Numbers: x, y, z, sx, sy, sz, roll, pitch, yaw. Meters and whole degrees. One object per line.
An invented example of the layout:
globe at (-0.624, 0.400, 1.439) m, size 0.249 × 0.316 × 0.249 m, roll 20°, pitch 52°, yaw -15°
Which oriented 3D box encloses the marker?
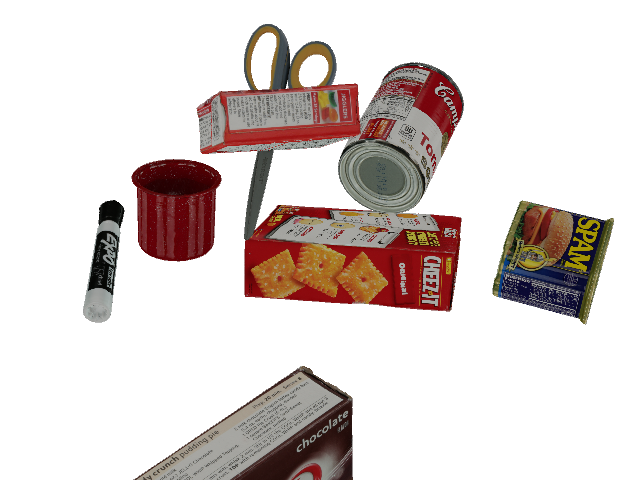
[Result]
marker at (-0.154, 0.011, 0.762) m, size 0.020 × 0.020 × 0.121 m, roll 0°, pitch 39°, yaw -5°

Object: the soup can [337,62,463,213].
soup can at (0.060, -0.077, 0.796) m, size 0.069 × 0.068 × 0.102 m, roll 0°, pitch 41°, yaw 29°

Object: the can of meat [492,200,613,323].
can of meat at (0.205, 0.016, 0.939) m, size 0.084 × 0.057 × 0.102 m, roll 15°, pitch 46°, yaw 16°

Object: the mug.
mug at (-0.155, -0.036, 1.140) m, size 0.093 × 0.081 × 0.117 m, roll -3°, pitch 29°, yaw -14°

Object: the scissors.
scissors at (-0.030, -0.103, 1.000) m, size 0.096 × 0.202 × 0.016 m, roll -3°, pitch -2°, yaw 6°

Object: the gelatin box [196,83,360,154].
gelatin box at (-0.025, -0.066, 0.580) m, size 0.073 × 0.030 × 0.089 m, roll -5°, pitch 3°, yaw -14°

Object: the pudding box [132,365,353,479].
pudding box at (-0.035, 0.123, 0.492) m, size 0.039 × 0.090 × 0.113 m, roll 30°, pitch 47°, yaw 34°

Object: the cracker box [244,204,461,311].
cracker box at (0.040, 0.017, 1.143) m, size 0.214 × 0.072 × 0.164 m, roll 4°, pitch 15°, yaw 9°
